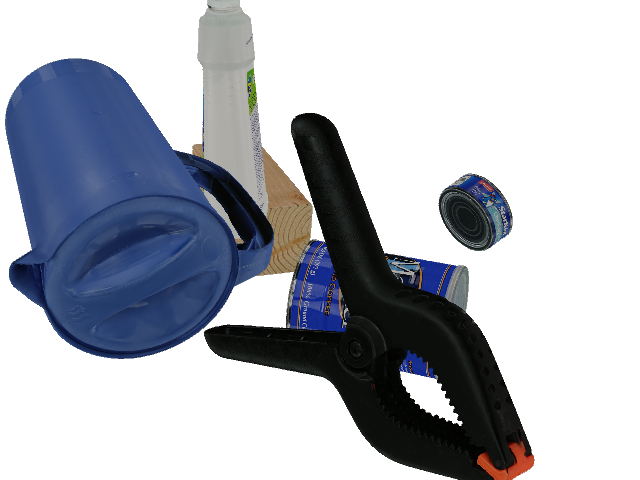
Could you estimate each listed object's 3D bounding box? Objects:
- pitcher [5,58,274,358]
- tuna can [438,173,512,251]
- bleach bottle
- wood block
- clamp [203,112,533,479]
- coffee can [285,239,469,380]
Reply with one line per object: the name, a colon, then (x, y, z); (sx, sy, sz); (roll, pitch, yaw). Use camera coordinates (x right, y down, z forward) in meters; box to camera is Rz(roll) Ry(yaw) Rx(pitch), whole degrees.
pitcher: (-0.149, -0.037, 0.790); (0.149, 0.145, 0.243); (45, 8, -42)
tuna can: (0.176, -0.031, 1.222); (0.033, 0.086, 0.086); (-34, 17, -27)
bleach bottle: (-0.090, -0.132, 1.067); (0.068, 0.251, 0.102); (0, 29, 0)
wood block: (-0.090, -0.044, 1.327); (0.090, 0.090, 0.206); (-6, 29, -21)
clamp: (0.028, 0.042, 0.557); (0.210, 0.165, 0.036); (35, 32, 31)
coffee can: (0.052, 0.061, 0.947); (0.140, 0.103, 0.102); (10, 3, 16)
